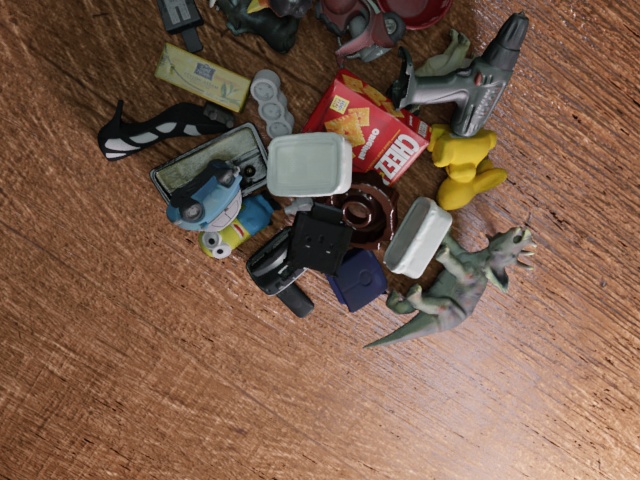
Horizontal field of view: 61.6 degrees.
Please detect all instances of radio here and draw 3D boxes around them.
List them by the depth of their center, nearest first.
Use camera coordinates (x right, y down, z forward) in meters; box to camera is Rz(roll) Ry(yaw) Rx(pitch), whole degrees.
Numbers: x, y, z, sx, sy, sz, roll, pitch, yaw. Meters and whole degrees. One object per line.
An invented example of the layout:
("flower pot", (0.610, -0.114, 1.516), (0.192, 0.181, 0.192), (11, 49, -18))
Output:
("radio", (-0.208, -0.132, 1.082), (0.230, 0.073, 0.131), (-26, 101, 3))

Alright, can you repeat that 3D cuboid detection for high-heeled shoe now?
("high-heeled shoe", (-0.311, -0.200, 1.075), (0.249, 0.086, 0.145), (8, 131, -19))

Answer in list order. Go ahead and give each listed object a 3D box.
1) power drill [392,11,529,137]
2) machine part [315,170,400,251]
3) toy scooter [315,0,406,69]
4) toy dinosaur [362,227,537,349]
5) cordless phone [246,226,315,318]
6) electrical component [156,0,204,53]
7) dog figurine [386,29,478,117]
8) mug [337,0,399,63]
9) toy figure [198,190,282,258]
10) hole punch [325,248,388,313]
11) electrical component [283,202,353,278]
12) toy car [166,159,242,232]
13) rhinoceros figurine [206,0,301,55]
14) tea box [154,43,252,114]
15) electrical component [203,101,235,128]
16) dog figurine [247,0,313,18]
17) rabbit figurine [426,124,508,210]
("power drill", (0.239, -0.298, 0.957), (0.207, 0.086, 0.231), (-2, 133, -12))
("machine part", (0.076, -0.060, 1.082), (0.180, 0.056, 0.179), (13, 129, 16))
("toy scooter", (0.053, -0.395, 0.980), (0.135, 0.075, 0.184), (-44, 82, 14))
("toy dinosaur", (0.278, 0.115, 1.142), (0.192, 0.131, 0.404), (35, 104, -9))
("cordless phone", (-0.052, 0.076, 1.140), (0.146, 0.089, 0.184), (-41, 112, 4))
("electrical component", (-0.266, -0.424, 1.036), (0.075, 0.048, 0.119), (-16, 100, 1))
("dog figurine", (0.248, -0.296, 1.075), (0.172, 0.121, 0.190), (43, 110, -7))
("mug", (0.083, -0.407, 1.047), (0.110, 0.081, 0.107), (-27, 90, 7))
("toy figure", (-0.166, -0.031, 1.103), (0.180, 0.089, 0.082), (-39, 87, -4))
("hole punch", (0.078, 0.080, 1.135), (0.116, 0.092, 0.142), (-28, 98, -1))
("electrical component", (-0.002, -0.003, 1.043), (0.115, 0.058, 0.134), (14, 95, -11))
("toy car", (-0.205, -0.072, 1.016), (0.161, 0.109, 0.102), (-43, 125, -7))
("rhinoceros figurine", (-0.126, -0.436, 1.033), (0.190, 0.073, 0.112), (32, 109, -10))
("tea box", (-0.219, -0.308, 1.036), (0.170, 0.098, 0.068), (21, 100, -9))
("electrical component", (-0.196, -0.245, 1.049), (0.063, 0.094, 0.021), (23, 108, -24))
("dog figurine", (-0.069, -0.492, 0.949), (0.191, 0.108, 0.219), (44, 58, -10))
("rabbit figurine", (0.291, -0.144, 1.104), (0.162, 0.122, 0.173), (-2, 116, -12))
